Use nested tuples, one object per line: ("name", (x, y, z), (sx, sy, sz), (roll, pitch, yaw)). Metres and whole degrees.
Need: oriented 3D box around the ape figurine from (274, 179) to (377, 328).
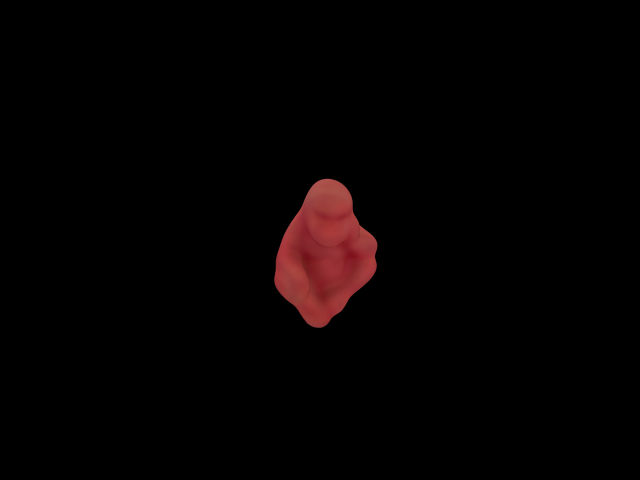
("ape figurine", (0.004, 0.001, 0.400), (0.078, 0.092, 0.076), (-8, 35, -11))
